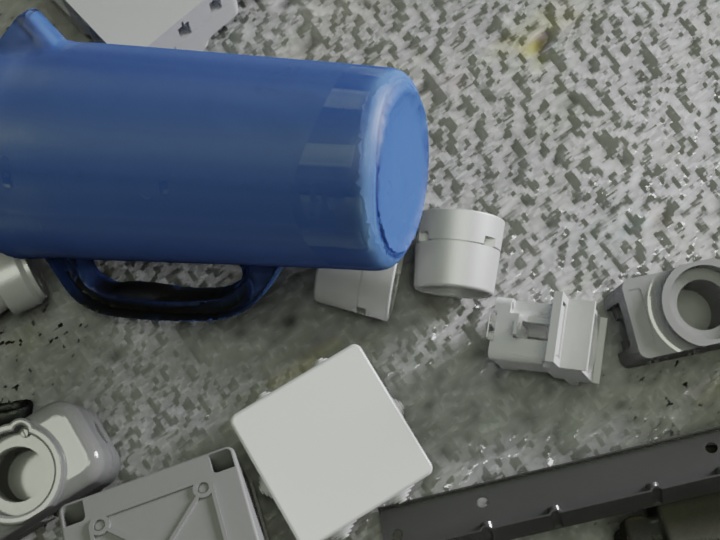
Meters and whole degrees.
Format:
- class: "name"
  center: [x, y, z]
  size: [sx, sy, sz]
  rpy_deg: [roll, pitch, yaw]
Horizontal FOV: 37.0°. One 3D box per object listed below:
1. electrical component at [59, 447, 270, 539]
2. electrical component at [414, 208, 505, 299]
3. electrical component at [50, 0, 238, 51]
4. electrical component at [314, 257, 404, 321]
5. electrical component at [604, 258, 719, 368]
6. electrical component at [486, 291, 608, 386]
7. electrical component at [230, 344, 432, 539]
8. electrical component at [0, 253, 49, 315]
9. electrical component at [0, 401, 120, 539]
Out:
- class: "electrical component"
  center: [-0.104, 0.171, 0.605]
  size: [0.109, 0.056, 0.108]
  rpy_deg: [-19, 52, -5]
- class: "electrical component"
  center: [0.060, -0.009, 0.669]
  size: [0.055, 0.055, 0.047]
  rpy_deg: [6, 81, 1]
- class: "electrical component"
  center: [-0.112, -0.218, 0.710]
  size: [0.186, 0.060, 0.105]
  rpy_deg: [-42, 81, -9]
- class: "electrical component"
  center: [0.000, 0.000, 0.666]
  size: [0.047, 0.055, 0.055]
  rpy_deg: [12, 77, 6]
- class: "electrical component"
  center: [0.205, 0.025, 0.662]
  size: [0.089, 0.055, 0.050]
  rpy_deg: [-12, 78, -3]
- class: "electrical component"
  center: [0.113, 0.041, 0.651]
  size: [0.064, 0.081, 0.042]
  rpy_deg: [6, 76, 23]
- class: "electrical component"
  center: [-0.017, 0.106, 0.644]
  size: [0.100, 0.048, 0.099]
  rpy_deg: [-30, 79, -7]
- class: "electrical component"
  center: [-0.227, 0.010, 0.665]
  size: [0.055, 0.045, 0.045]
  rpy_deg: [-25, 79, -7]
- class: "electrical component"
  center: [-0.196, 0.121, 0.633]
  size: [0.095, 0.059, 0.053]
  rpy_deg: [-31, 80, -7]
